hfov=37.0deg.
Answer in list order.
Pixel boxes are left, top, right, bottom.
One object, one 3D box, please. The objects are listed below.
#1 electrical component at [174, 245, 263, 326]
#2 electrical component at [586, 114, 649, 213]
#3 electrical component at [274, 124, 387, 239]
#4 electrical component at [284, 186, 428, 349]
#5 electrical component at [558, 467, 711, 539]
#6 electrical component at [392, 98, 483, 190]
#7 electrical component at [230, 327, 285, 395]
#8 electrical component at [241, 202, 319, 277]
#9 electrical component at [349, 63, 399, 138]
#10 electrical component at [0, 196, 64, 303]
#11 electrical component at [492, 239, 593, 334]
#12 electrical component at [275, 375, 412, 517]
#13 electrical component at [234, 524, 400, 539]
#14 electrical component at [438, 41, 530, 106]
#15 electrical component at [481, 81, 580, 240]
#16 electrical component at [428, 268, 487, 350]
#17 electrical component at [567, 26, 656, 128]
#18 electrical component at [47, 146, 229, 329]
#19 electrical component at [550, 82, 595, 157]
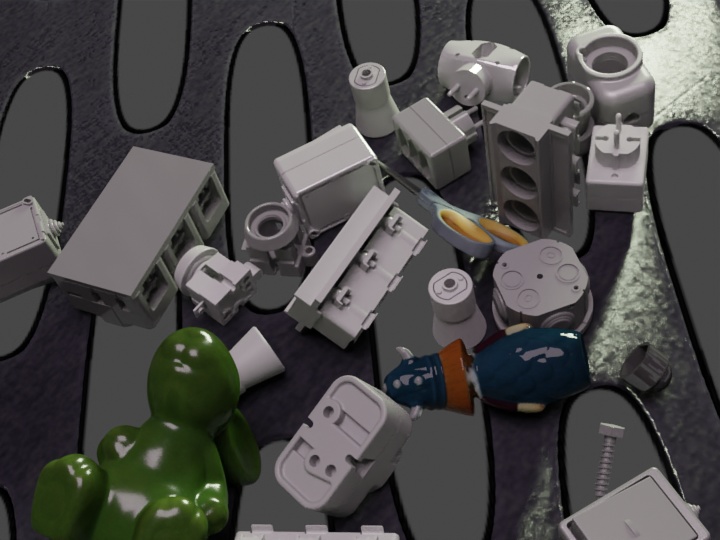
[{"bbox_3d":[-0.127,0.010,0.930,0.055,0.048,0.066,33,67,23],"label":"electrical component"},{"bbox_3d":[0.217,-0.098,0.908,0.047,0.076,0.065,4,55,16],"label":"electrical component"},{"bbox_3d":[-0.033,-0.079,0.962,0.096,0.061,0.061,-27,52,-7],"label":"electrical component"},{"bbox_3d":[0.000,0.000,0.891,0.063,0.078,0.121,36,65,-1],"label":"electrical component"},{"bbox_3d":[0.188,0.179,0.720,0.096,0.061,0.061,-28,53,-8],"label":"electrical component"},{"bbox_3d":[0.081,-0.124,0.978,0.077,0.047,0.065,-31,54,-10],"label":"electrical component"},{"bbox_3d":[-0.099,0.082,0.873,0.065,0.044,0.044,-35,54,-7],"label":"electrical component"},{"bbox_3d":[-0.073,-0.026,0.936,0.066,0.055,0.048,4,55,16],"label":"electrical component"},{"bbox_3d":[0.012,-0.162,1.010,0.044,0.065,0.044,-6,54,9],"label":"electrical component"},{"bbox_3d":[-0.312,-0.017,0.982,0.096,0.061,0.061,-24,52,-5],"label":"electrical component"},{"bbox_3d":[0.144,0.019,0.855,0.080,0.051,0.080,-6,53,8],"label":"electrical component"},{"bbox_3d":[-0.009,0.132,0.793,0.054,0.059,0.095,36,90,33],"label":"electrical component"},{"bbox_3d":[-0.032,0.215,0.742,0.121,0.078,0.063,-2,32,12],"label":"electrical component"},{"bbox_3d":[0.109,-0.179,1.007,0.077,0.043,0.079,17,42,24],"label":"electrical component"},{"bbox_3d":[0.147,-0.091,0.891,0.079,0.121,0.063,26,61,28],"label":"electrical component"},{"bbox_3d":[0.075,0.029,0.855,0.044,0.065,0.044,-7,53,9],"label":"electrical component"},{"bbox_3d":[0.226,-0.173,0.972,0.054,0.059,0.095,-19,52,-1],"label":"electrical component"},{"bbox_3d":[-0.193,-0.028,0.962,0.089,0.061,0.150,14,59,22],"label":"electrical component"},{"bbox_3d":[0.186,-0.132,0.954,0.045,0.055,0.045,-6,53,9],"label":"electrical component"}]
